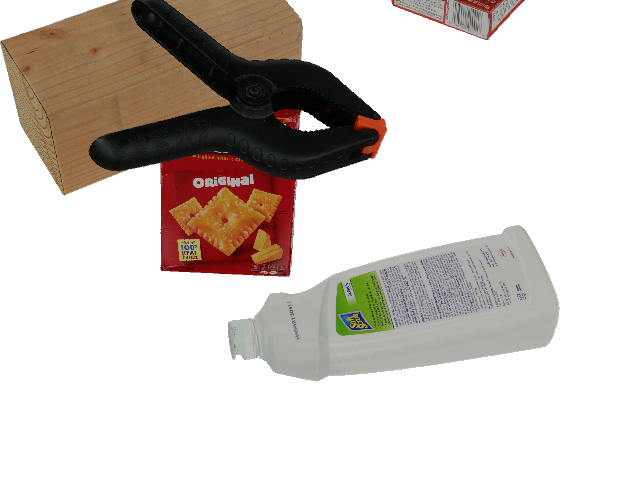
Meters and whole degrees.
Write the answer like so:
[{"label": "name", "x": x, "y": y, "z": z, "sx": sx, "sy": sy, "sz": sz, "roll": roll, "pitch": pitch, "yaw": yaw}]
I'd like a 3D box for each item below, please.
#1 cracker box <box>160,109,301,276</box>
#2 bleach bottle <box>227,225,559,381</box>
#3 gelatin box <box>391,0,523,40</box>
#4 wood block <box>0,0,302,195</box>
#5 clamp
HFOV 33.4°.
[{"label": "cracker box", "x": -0.111, "y": -0.065, "z": 1.306, "sx": 0.164, "sy": 0.214, "sz": 0.072, "roll": 4, "pitch": 22, "yaw": -1}, {"label": "bleach bottle", "x": 0.052, "y": 0.054, "z": 0.837, "sx": 0.250, "sy": 0.102, "sz": 0.068, "roll": -8, "pitch": -43, "yaw": -10}, {"label": "gelatin box", "x": 0.109, "y": -0.198, "z": 0.820, "sx": 0.089, "sy": 0.030, "sz": 0.073, "roll": 27, "pitch": 55, "yaw": 25}, {"label": "wood block", "x": -0.125, "y": -0.129, "z": 0.821, "sx": 0.205, "sy": 0.090, "sz": 0.091, "roll": -25, "pitch": -32, "yaw": -21}, {"label": "clamp", "x": -0.047, "y": -0.088, "z": 0.637, "sx": 0.171, "sy": 0.120, "sz": 0.039, "roll": 6, "pitch": -22, "yaw": -12}]
